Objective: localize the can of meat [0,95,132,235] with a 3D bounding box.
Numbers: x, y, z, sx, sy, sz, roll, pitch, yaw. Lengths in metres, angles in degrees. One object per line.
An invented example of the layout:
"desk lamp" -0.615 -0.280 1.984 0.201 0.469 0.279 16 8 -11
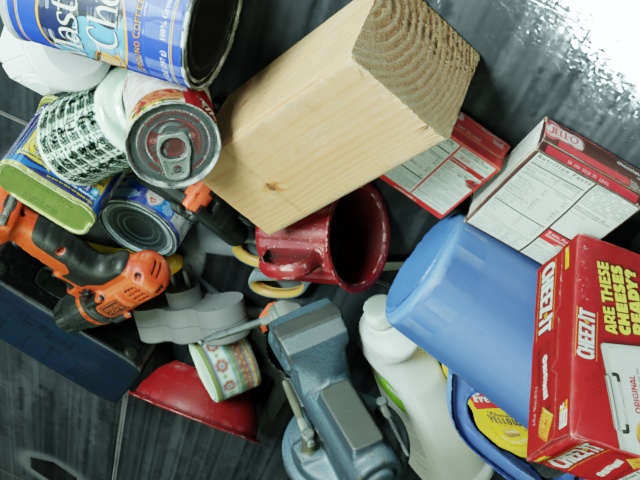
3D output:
"can of meat" -0.228 -0.066 0.958 0.102 0.083 0.058 32 145 -10

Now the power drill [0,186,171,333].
"power drill" -0.262 0.024 1.037 0.187 0.057 0.185 31 141 -30

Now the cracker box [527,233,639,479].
"cracker box" 0.262 0.108 0.780 0.213 0.164 0.072 19 146 -12

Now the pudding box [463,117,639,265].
"pudding box" 0.173 -0.031 0.795 0.090 0.039 0.114 29 143 -7

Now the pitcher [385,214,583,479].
"pitcher" 0.171 0.095 0.874 0.242 0.149 0.145 34 144 -7

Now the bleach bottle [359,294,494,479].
"bleach bottle" 0.096 0.148 1.036 0.103 0.068 0.250 39 160 45

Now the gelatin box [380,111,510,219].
"gelatin box" 0.090 -0.063 0.812 0.073 0.030 0.089 33 144 -9

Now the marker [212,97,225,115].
"marker" -0.079 -0.076 0.911 0.020 0.020 0.121 14 143 16

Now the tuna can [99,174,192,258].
"tuna can" -0.168 -0.021 1.023 0.086 0.033 0.086 17 144 12

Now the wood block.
"wood block" 0.004 -0.091 0.777 0.090 0.090 0.207 39 143 -20

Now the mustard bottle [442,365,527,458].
"mustard bottle" 0.167 0.127 0.988 0.096 0.058 0.191 2 139 39

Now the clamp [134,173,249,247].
"clamp" -0.100 -0.029 0.913 0.120 0.039 0.172 30 178 -16

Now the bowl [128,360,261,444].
"bowl" -0.133 0.179 1.215 0.162 0.055 0.162 21 170 3

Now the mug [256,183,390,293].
"mug" -0.006 0.001 0.886 0.082 0.117 0.093 3 121 36

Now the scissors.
"scissors" -0.006 0.014 0.985 0.202 0.016 0.096 -18 127 45

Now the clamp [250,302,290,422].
"clamp" -0.011 0.148 1.140 0.165 0.036 0.210 12 141 28

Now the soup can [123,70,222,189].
"soup can" -0.112 -0.091 0.791 0.068 0.102 0.068 -5 122 -9

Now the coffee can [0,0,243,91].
"coffee can" -0.137 -0.172 0.747 0.140 0.102 0.103 17 145 10

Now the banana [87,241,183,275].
"banana" -0.232 0.014 1.106 0.198 0.037 0.070 18 145 11
